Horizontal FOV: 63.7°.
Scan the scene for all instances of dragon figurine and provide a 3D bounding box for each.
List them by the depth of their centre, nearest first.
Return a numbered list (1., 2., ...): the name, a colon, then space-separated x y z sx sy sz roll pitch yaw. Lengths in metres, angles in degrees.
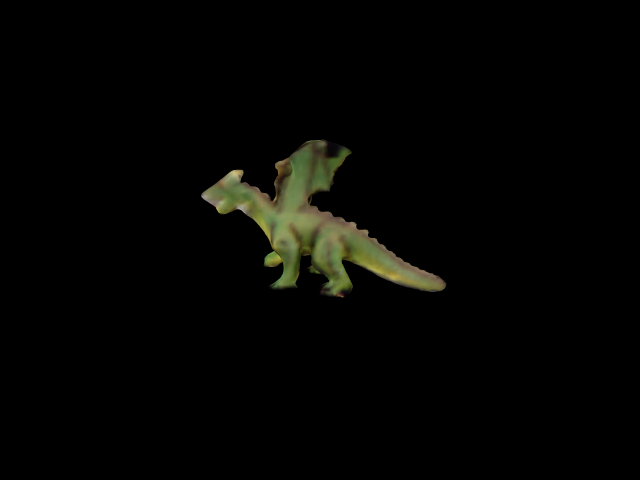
1. dragon figurine: 0.003 -0.043 0.850 0.410 0.240 0.123 3 12 12
